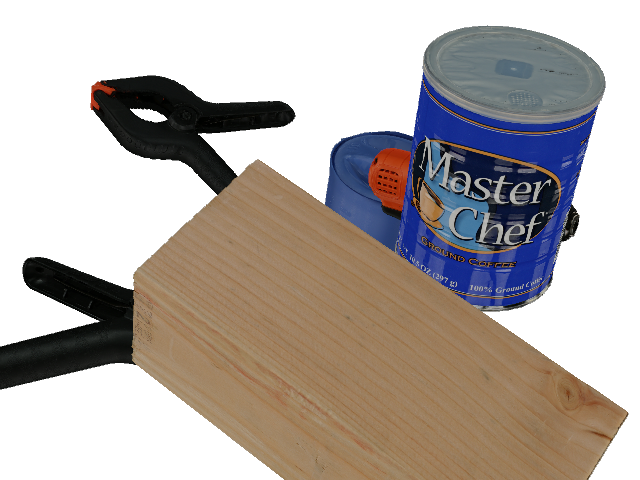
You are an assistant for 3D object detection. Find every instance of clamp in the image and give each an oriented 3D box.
[{"bbox_3d":[-0.124,0.054,0.728,0.210,0.036,0.164,1,24,-8],"label":"clamp"},{"bbox_3d":[-0.106,-0.100,0.899,0.171,0.120,0.039,29,-41,1],"label":"clamp"}]

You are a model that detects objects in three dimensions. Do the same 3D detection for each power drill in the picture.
[{"bbox_3d":[0.118,0.026,0.903,0.185,0.188,0.057,20,25,31],"label":"power drill"}]

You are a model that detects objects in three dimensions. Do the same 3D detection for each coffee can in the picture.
[{"bbox_3d":[0.104,-0.043,0.642,0.103,0.140,0.103,3,37,-3],"label":"coffee can"}]

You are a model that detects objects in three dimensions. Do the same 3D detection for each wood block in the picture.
[{"bbox_3d":[0.020,0.068,0.496,0.206,0.090,0.090,35,-33,14],"label":"wood block"}]

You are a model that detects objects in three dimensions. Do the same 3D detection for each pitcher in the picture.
[{"bbox_3d":[0.065,0.012,1.209,0.145,0.243,0.149,14,40,4],"label":"pitcher"}]
